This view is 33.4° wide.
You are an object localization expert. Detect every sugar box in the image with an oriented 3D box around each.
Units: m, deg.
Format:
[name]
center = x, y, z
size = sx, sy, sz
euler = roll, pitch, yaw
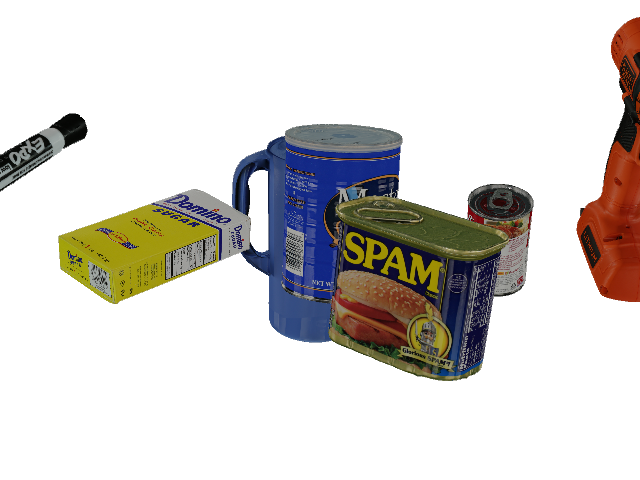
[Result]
[sugar box]
center = -0.166, 0.001, 1.084
size = 0.093, 0.048, 0.175
euler = 28, 39, 36

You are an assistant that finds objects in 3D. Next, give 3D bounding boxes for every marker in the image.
[marker]
center = -0.181, -0.050, 0.651
size = 0.020, 0.020, 0.121
euler = 0, 27, 27

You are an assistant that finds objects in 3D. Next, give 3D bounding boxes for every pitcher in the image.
[pitcher]
center = -0.015, -0.003, 1.304
size = 0.149, 0.243, 0.144
euler = 17, 25, 28

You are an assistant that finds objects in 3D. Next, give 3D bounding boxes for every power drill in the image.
[power drill]
center = 0.243, -0.048, 0.786
size = 0.057, 0.188, 0.184
euler = 4, 36, -1

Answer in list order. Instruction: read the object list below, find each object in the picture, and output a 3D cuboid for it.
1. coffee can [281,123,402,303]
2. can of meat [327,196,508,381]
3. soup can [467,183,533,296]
[coffee can]
center = 0.018, -0.026, 0.948
size = 0.103, 0.140, 0.103
euler = 2, 15, -1
[can of meat]
center = 0.054, 0.028, 0.635
size = 0.102, 0.084, 0.057
euler = 20, 23, 35
[soup can]
center = 0.189, 0.000, 1.135
size = 0.068, 0.102, 0.068
euler = -2, 35, 1
